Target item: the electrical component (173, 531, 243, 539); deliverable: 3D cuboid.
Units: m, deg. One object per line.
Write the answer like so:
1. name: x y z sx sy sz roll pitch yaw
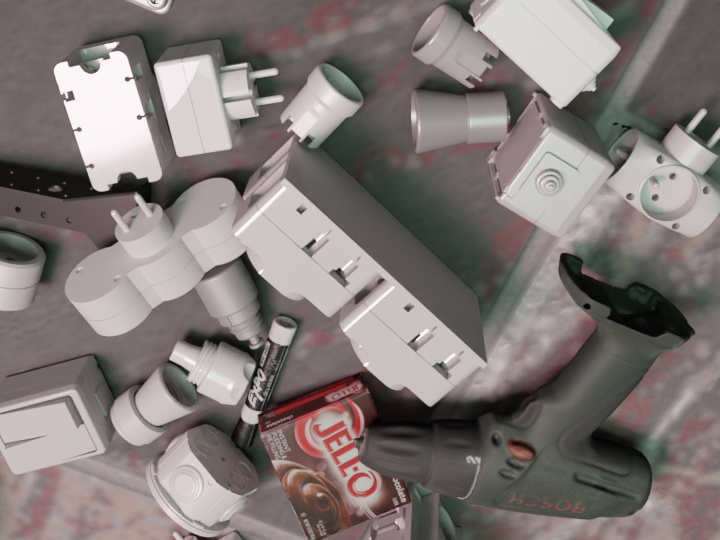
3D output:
1. electrical component: -0.141 0.250 0.903 0.083 0.047 0.075 -29 111 14

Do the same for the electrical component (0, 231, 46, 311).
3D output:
1. electrical component: -0.307 0.000 0.789 0.138 0.052 0.073 20 114 -7

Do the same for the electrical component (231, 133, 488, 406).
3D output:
1. electrical component: 0.000 0.000 0.750 0.186 0.105 0.060 42 110 -16

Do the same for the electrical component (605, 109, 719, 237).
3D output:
1. electrical component: 0.220 -0.074 0.741 0.077 0.044 0.079 31 112 -12

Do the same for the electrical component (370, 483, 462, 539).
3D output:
1. electrical component: 0.044 0.239 0.852 0.063 0.121 0.078 -24 112 15

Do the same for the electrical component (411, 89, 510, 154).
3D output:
1. electrical component: 0.069 -0.103 0.736 0.065 0.044 0.044 -3 115 -2

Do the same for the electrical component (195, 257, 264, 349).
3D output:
1. electrical component: -0.094 0.024 0.800 0.040 0.040 0.078 -21 113 11

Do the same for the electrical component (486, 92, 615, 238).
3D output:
1. electrical component: 0.130 -0.067 0.719 0.061 0.096 0.061 30 113 -11

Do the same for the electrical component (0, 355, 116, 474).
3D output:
1. electrical component: -0.245 0.116 0.837 0.096 0.061 0.061 -15 114 9

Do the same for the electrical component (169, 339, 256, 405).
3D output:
1. electrical component: -0.114 0.074 0.823 0.062 0.043 0.043 27 113 -9

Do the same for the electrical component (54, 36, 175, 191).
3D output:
1. electrical component: -0.164 -0.108 0.732 0.050 0.055 0.089 -10 114 7

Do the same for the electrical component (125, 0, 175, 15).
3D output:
1. electrical component: -0.151 -0.233 0.673 0.109 0.056 0.108 22 114 -8

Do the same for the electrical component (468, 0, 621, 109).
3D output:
1. electrical component: 0.126 -0.155 0.697 0.096 0.061 0.061 39 110 -15

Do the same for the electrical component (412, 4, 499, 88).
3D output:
1. electrical component: 0.064 -0.148 0.716 0.046 0.040 0.040 31 112 -19

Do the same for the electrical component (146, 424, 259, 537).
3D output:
1. electrical component: -0.124 0.165 0.846 0.080 0.080 0.051 41 105 -16

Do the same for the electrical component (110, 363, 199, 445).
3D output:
1. electrical component: -0.160 0.105 0.838 0.055 0.045 0.045 -36 109 17

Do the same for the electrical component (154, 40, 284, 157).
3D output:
1. electrical component: -0.091 -0.120 0.729 0.077 0.047 0.065 -8 115 6

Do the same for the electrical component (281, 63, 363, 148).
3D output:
1. electrical component: -0.027 -0.111 0.736 0.040 0.040 0.046 38 116 -15

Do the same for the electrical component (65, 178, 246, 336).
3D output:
1. electrical component: -0.145 -0.021 0.746 0.138 0.052 0.073 -35 131 -7
